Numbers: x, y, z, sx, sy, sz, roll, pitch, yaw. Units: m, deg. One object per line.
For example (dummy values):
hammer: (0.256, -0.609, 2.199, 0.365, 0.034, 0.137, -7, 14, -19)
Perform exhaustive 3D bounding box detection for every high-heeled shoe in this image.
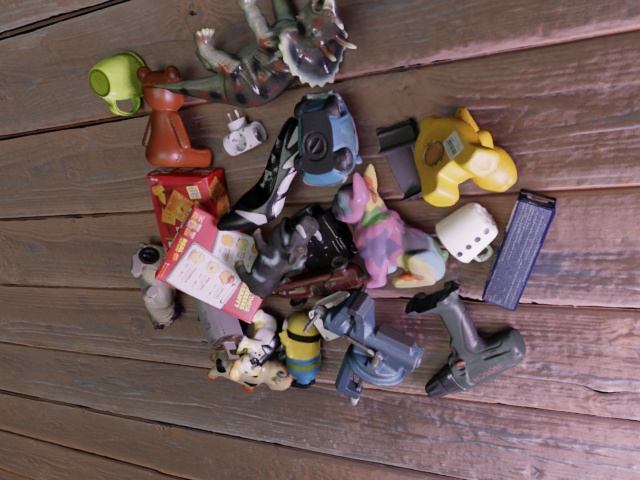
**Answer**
high-heeled shoe: (-0.110, -0.118, 1.005, 0.249, 0.086, 0.145, -30, 125, -1)

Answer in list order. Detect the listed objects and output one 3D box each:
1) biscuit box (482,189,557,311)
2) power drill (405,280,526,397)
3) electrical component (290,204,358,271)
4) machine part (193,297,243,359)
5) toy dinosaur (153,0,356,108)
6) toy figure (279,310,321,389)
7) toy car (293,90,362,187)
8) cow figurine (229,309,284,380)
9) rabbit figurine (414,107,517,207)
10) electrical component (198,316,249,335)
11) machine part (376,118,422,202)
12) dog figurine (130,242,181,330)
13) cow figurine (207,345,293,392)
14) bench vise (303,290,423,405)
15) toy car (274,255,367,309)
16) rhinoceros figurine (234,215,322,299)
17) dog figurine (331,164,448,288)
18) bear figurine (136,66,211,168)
biscuit box: (0.330, 0.020, 0.901, 0.063, 0.059, 0.202, 20, 121, 16)
power drill: (0.248, 0.192, 1.018, 0.232, 0.086, 0.207, -31, 93, 34)
electrical component: (-0.002, -0.003, 1.066, 0.115, 0.058, 0.134, -32, 97, 33)
machine part: (-0.229, 0.150, 1.170, 0.079, 0.079, 0.243, -47, 55, 36)
toy dinosaur: (-0.108, -0.302, 0.929, 0.405, 0.131, 0.192, -27, 98, 35)
toy figure: (-0.035, 0.241, 1.190, 0.089, 0.082, 0.180, -4, 105, 9)
toy car: (0.018, -0.176, 0.941, 0.109, 0.103, 0.161, -1, 98, 32)
cow figurine: (-0.136, 0.244, 1.196, 0.098, 0.167, 0.068, 25, 155, -2)
rabbit figurine: (0.230, -0.123, 0.839, 0.121, 0.173, 0.162, -56, 38, 34)
electrical component: (-0.233, 0.202, 1.293, 0.119, 0.048, 0.074, 24, 123, 16)
machine part: (0.150, -0.136, 0.933, 0.084, 0.039, 0.138, -12, 106, 26)
dog figurine: (-0.407, 0.114, 1.322, 0.172, 0.121, 0.190, 67, 150, 26)
cow figurine: (-0.154, 0.298, 1.259, 0.195, 0.085, 0.127, 24, 135, -15)
bench vise: (0.073, 0.224, 1.038, 0.224, 0.129, 0.240, 18, 123, 4)
toy car: (-0.006, 0.088, 1.053, 0.202, 0.053, 0.089, -15, 132, 26)
rhinoceros figurine: (-0.077, 0.026, 1.016, 0.190, 0.073, 0.112, -51, 58, 13)
dog figurine: (0.121, -0.028, 0.961, 0.192, 0.108, 0.219, -6, 108, 31)
bear figurine: (-0.301, -0.245, 1.086, 0.120, 0.132, 0.195, 3, 97, 25)
